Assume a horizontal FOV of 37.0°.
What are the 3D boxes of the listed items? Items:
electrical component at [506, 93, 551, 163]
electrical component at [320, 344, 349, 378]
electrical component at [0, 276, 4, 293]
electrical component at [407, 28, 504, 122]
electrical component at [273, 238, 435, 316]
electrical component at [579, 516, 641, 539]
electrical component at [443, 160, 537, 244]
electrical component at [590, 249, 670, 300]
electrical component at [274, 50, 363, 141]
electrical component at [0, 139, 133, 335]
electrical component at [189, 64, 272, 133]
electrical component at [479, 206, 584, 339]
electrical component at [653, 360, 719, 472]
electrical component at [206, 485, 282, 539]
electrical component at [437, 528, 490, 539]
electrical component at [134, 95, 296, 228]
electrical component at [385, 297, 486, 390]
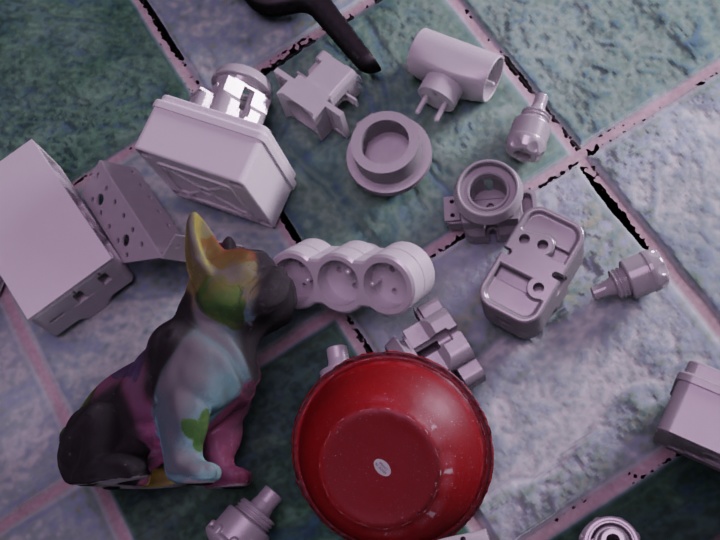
[{"bbox_3d":[0.150,-0.126,0.936,0.035,0.035,0.061,15,71,16],"label":"electrical component"},{"bbox_3d":[-0.014,0.093,0.882,0.043,0.043,0.062,-12,68,6],"label":"electrical component"},{"bbox_3d":[-0.369,0.006,0.952,0.061,0.096,0.061,12,73,18],"label":"electrical component"},{"bbox_3d":[0.077,-0.169,0.961,0.077,0.043,0.079,25,76,18],"label":"electrical component"},{"bbox_3d":[0.000,0.000,0.904,0.138,0.074,0.052,3,109,30],"label":"electrical component"},{"bbox_3d":[0.186,0.203,0.794,0.048,0.062,0.048,-3,70,9],"label":"electrical component"},{"bbox_3d":[0.109,-0.058,0.907,0.078,0.057,0.058,-4,69,9],"label":"electrical component"},{"bbox_3d":[0.218,0.008,0.875,0.061,0.035,0.035,-22,68,4],"label":"electrical component"},{"bbox_3d":[-0.035,-0.161,0.981,0.081,0.042,0.063,36,77,20],"label":"electrical component"},{"bbox_3d":[-0.283,-0.028,0.967,0.089,0.061,0.150,-37,68,-4],"label":"electrical component"},{"bbox_3d":[-0.113,-0.150,0.978,0.078,0.058,0.057,28,64,-26],"label":"electrical component"},{"bbox_3d":[0.141,0.004,0.876,0.054,0.059,0.095,28,78,19],"label":"electrical component"},{"bbox_3d":[0.282,0.119,0.798,0.113,0.078,0.057,23,79,18],"label":"electrical component"},{"bbox_3d":[-0.088,0.201,0.857,0.048,0.048,0.062,35,73,20],"label":"electrical component"},{"bbox_3d":[0.070,0.244,0.810,0.077,0.043,0.079,-18,68,4],"label":"electrical component"},{"bbox_3d":[-0.123,-0.093,0.936,0.109,0.108,0.056,19,76,17],"label":"electrical component"},{"bbox_3d":[0.057,0.069,0.870,0.057,0.058,0.078,-30,68,-4],"label":"electrical component"}]
